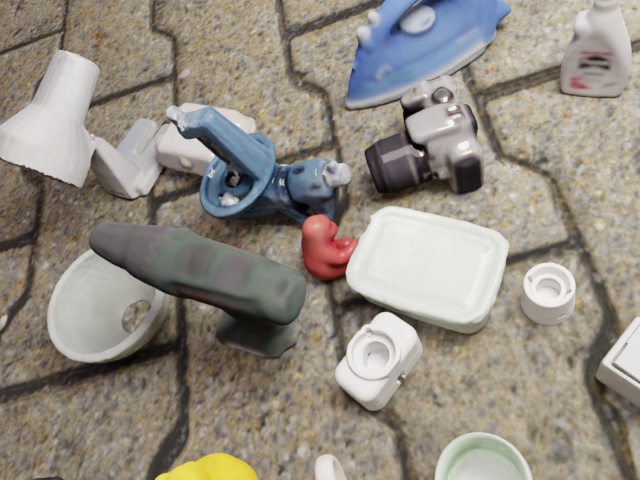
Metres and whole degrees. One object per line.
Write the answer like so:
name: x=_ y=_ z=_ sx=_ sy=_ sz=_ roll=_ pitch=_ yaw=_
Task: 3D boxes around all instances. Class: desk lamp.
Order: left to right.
desk lamp: x=-0.328 y=-0.144 z=0.809 sx=0.117 sy=0.214 sz=0.203 roll=17 pitch=69 yaw=26

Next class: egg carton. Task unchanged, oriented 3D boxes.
egg carton: x=-0.167 y=-0.142 z=0.839 sx=0.150 sy=0.069 sz=0.107 roll=13 pitch=67 yaw=25

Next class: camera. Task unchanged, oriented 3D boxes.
camera: x=0.121 y=-0.125 z=0.713 sx=0.136 sy=0.101 sz=0.143 roll=-19 pitch=58 yaw=8

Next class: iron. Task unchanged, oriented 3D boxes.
iron: x=0.127 y=-0.294 z=0.779 sx=0.258 sy=0.142 sz=0.118 roll=-35 pitch=57 yaw=-2

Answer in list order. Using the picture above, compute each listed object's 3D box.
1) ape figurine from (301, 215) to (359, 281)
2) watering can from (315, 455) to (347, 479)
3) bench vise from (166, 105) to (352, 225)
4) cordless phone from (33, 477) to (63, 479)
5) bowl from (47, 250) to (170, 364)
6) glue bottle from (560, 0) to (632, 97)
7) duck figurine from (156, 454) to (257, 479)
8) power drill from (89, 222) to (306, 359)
ape figurine: x=0.006 y=0.002 z=0.688 sx=0.076 sy=0.092 sz=0.077 roll=-41 pitch=57 yaw=-6
watering can: x=0.024 y=0.269 z=0.475 sx=0.101 sy=0.194 sz=0.172 roll=-39 pitch=57 yaw=-4
bench vise: x=-0.074 y=-0.100 z=0.695 sx=0.207 sy=0.220 sz=0.121 roll=-16 pitch=59 yaw=10
cordless phone: x=-0.274 y=0.289 z=0.570 sx=0.147 sy=0.185 sz=0.094 roll=6 pitch=65 yaw=22
bowl: x=-0.258 y=0.087 z=0.742 sx=0.167 sy=0.075 sz=0.167 roll=-8 pitch=60 yaw=15
glue bottle: x=0.323 y=-0.236 z=0.662 sx=0.078 sy=0.173 sz=0.037 roll=7 pitch=65 yaw=22
duck figurine: x=-0.122 y=0.259 z=0.595 sx=0.104 sy=0.086 sz=0.077 roll=-6 pitch=61 yaw=16
power drill: x=-0.111 y=0.057 z=0.628 sx=0.228 sy=0.209 sz=0.076 roll=10 pitch=66 yaw=23
